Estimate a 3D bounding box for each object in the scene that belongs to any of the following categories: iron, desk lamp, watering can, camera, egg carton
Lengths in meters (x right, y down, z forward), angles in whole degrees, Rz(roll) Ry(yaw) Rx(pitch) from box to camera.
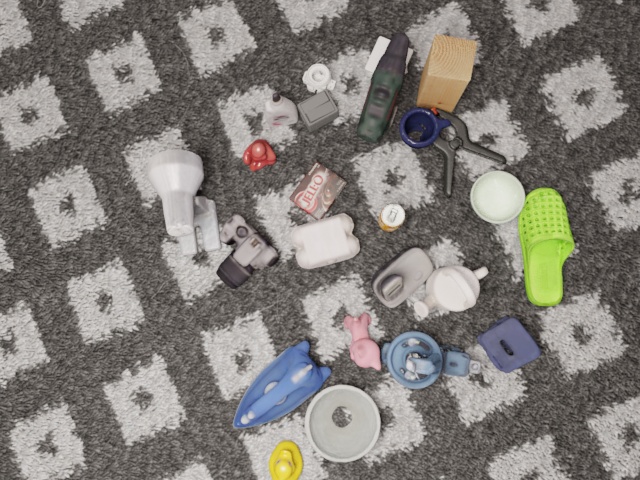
[{"bbox_3d":[-0.102,0.342,1.258,0.258,0.141,0.118,-41,84,-2],"label":"iron"},{"bbox_3d":[-0.295,-0.078,1.267,0.118,0.213,0.203,-11,84,1],"label":"desk lamp"},{"bbox_3d":[0.287,0.110,1.238,0.101,0.194,0.173,37,87,5],"label":"watering can"},{"bbox_3d":[-0.185,0.033,1.309,0.143,0.101,0.137,43,88,5],"label":"camera"},{"bbox_3d":[0.012,0.005,1.321,0.150,0.069,0.107,-17,84,1],"label":"egg carton"}]

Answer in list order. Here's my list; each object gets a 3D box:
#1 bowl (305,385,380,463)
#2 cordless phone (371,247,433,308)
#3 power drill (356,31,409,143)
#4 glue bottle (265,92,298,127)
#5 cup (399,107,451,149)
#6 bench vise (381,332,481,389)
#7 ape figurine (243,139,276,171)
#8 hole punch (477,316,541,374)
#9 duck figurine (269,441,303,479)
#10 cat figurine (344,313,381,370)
[{"bbox_3d":[0.051,0.403,1.280,0.167,0.075,0.167,0,85,2],"label":"bowl"},{"bbox_3d":[0.183,0.078,1.250,0.147,0.185,0.094,-45,84,-2],"label":"cordless phone"},{"bbox_3d":[0.139,-0.319,1.276,0.075,0.208,0.230,18,86,4],"label":"power drill"},{"bbox_3d":[-0.093,-0.301,1.300,0.078,0.173,0.037,-13,84,1],"label":"glue bottle"},{"bbox_3d":[0.238,-0.252,1.323,0.117,0.095,0.092,-11,84,1],"label":"cup"},{"bbox_3d":[0.238,0.249,1.215,0.207,0.220,0.121,-12,84,1],"label":"bench vise"},{"bbox_3d":[-0.141,-0.203,1.334,0.077,0.092,0.076,17,86,4],"label":"ape figurine"},{"bbox_3d":[0.419,0.236,1.274,0.101,0.091,0.108,-36,84,-1],"label":"hole punch"},{"bbox_3d":[-0.079,0.508,1.270,0.077,0.086,0.105,6,85,3],"label":"duck figurine"},{"bbox_3d":[0.094,0.228,1.273,0.067,0.118,0.128,-14,84,1],"label":"cat figurine"}]
